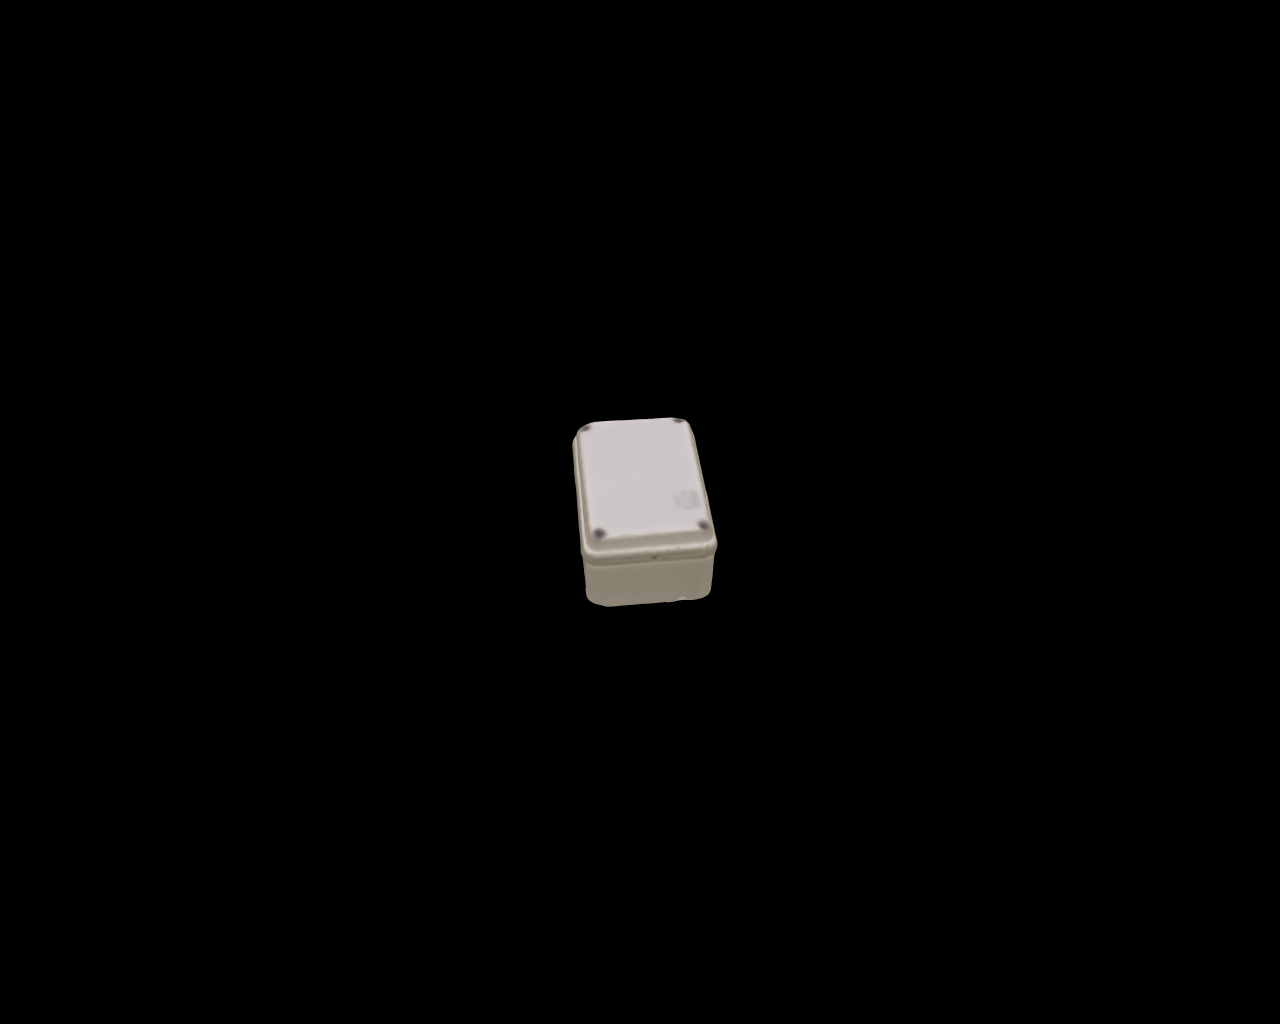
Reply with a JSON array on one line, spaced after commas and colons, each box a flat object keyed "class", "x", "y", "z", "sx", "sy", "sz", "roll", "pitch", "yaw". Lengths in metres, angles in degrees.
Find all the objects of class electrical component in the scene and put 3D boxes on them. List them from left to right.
[{"class": "electrical component", "x": 0.001, "y": -0.003, "z": 0.650, "sx": 0.078, "sy": 0.057, "sz": 0.113, "roll": -4, "pitch": 44, "yaw": -4}]
